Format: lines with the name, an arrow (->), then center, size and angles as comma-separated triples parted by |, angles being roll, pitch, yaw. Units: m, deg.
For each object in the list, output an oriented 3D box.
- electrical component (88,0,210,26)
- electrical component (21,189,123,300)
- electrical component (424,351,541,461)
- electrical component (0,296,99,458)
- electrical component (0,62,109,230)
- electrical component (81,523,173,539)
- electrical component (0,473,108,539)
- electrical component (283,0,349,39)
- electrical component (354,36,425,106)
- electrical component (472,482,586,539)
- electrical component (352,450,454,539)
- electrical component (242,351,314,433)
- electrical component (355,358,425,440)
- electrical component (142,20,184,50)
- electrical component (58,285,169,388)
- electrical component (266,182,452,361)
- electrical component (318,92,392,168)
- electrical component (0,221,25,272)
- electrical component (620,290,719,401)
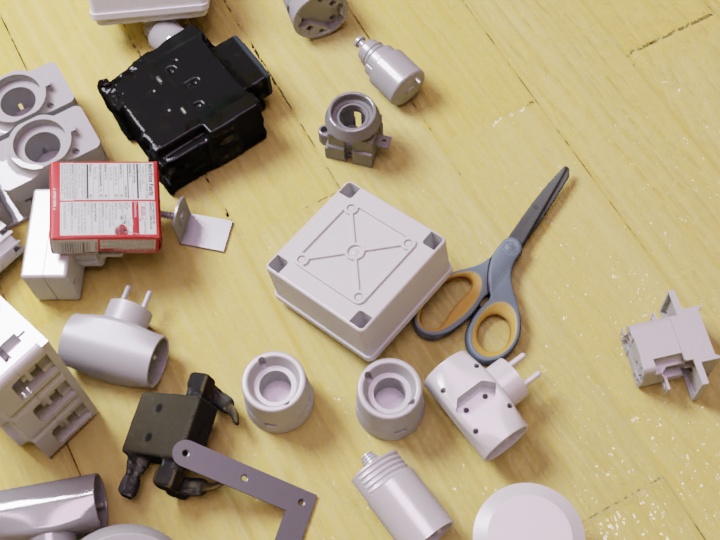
electrical component -> -0.197, -0.283, 1.006 | 0.109, 0.056, 0.108 | -5, 43, -1
electrical component -> -0.236, -0.022, 0.906 | 0.076, 0.047, 0.083 | 0, 65, 2
electrical component -> 0.104, 0.095, 0.840 | 0.079, 0.043, 0.077 | -35, 68, -11
electrical component -> -0.265, 0.076, 0.804 | 0.089, 0.150, 0.061 | 39, 70, 18
electrical component -> -0.326, -0.094, 0.937 | 0.186, 0.060, 0.105 | -29, 67, -11
electrical component -> -0.165, 0.235, 0.757 | 0.108, 0.060, 0.108 | 3, 78, -13
electrical component -> -0.230, 0.197, 0.804 | 0.077, 0.043, 0.079 | -10, 65, -3
electrical component -> -0.044, -0.253, 1.007 | 0.055, 0.055, 0.047 | -21, 62, -8
electrical component -> 0.024, -0.184, 0.978 | 0.040, 0.040, 0.078 | -37, 69, -15
electrical component -> 0.122, 0.200, 0.787 | 0.080, 0.051, 0.080 | -1, 64, 2
electrical component -> 0.029, 0.170, 0.808 | 0.043, 0.043, 0.081 | -34, 68, -13
electrical component -> -0.065, 0.095, 0.845 | 0.055, 0.047, 0.055 | -1, 65, 2
electrical component -> 0.023, 0.100, 0.840 | 0.055, 0.047, 0.055 | -1, 65, 2
electrical component -> -0.184, -0.221, 1.007 | 0.035, 0.035, 0.061 | -39, 67, -15
electrical component -> -0.193, 0.049, 0.873 | 0.077, 0.044, 0.079 | 14, 66, 9
electrical component -> 0.000, 0.000, 0.874 | 0.109, 0.056, 0.108 | 33, 68, 27
electrical component -> -0.006, -0.123, 0.942 | 0.066, 0.055, 0.048 | 14, 66, 8
electrical component -> -0.313, -0.014, 0.910 | 0.040, 0.040, 0.046 | 37, 66, 17
electrical component -> 0.244, 0.062, 0.853 | 0.064, 0.042, 0.081 | -12, 64, -2
